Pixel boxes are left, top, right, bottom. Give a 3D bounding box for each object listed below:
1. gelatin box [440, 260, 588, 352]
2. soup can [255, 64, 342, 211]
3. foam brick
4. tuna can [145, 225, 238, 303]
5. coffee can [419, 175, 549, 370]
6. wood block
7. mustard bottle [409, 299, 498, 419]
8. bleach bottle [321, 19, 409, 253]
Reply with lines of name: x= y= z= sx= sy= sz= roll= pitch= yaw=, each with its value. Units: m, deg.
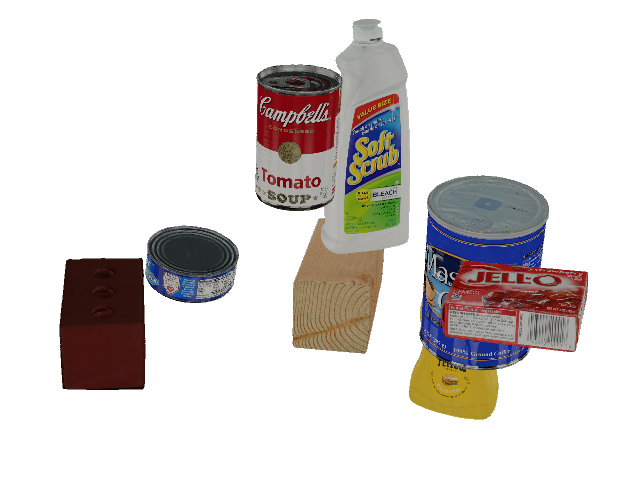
gelatin box: x=0.132 y=0.042 z=0.719 sx=0.089 sy=0.030 sz=0.073 roll=6 pitch=22 yaw=17
soup can: x=-0.019 y=-0.083 z=0.861 sx=0.068 sy=0.102 sz=0.068 roll=2 pitch=27 yaw=-1
foam brick: x=-0.141 y=0.054 z=0.694 sx=0.053 sy=0.051 sz=0.078 roll=0 pitch=32 yaw=-11
tuna can: x=-0.121 y=0.022 z=1.004 sx=0.086 sy=0.034 sz=0.086 roll=8 pitch=31 yaw=-5
coffee can: x=0.142 y=0.028 z=0.939 sx=0.103 sy=0.140 sz=0.103 roll=0 pitch=30 yaw=0
wood block: x=0.026 y=0.051 z=1.328 sx=0.091 sy=0.090 sz=0.206 roll=4 pitch=22 yaw=6
mustard bottle: x=0.156 y=0.096 z=1.175 sx=0.096 sy=0.192 sz=0.058 roll=12 pitch=15 yaw=21
bleach bottle: x=0.046 y=-0.114 z=1.167 sx=0.102 sy=0.251 sz=0.068 roll=-8 pitch=25 yaw=-9
